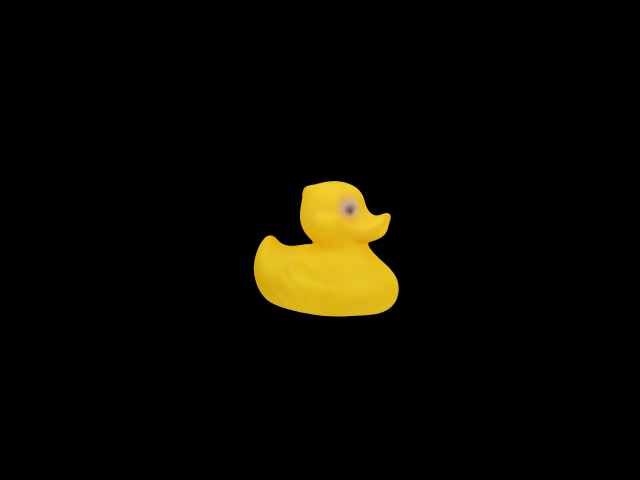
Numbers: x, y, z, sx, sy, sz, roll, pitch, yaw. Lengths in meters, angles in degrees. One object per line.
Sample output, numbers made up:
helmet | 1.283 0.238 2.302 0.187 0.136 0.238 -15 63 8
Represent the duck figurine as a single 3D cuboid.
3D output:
duck figurine | 0.004 0.001 0.400 0.104 0.086 0.078 5 15 18
